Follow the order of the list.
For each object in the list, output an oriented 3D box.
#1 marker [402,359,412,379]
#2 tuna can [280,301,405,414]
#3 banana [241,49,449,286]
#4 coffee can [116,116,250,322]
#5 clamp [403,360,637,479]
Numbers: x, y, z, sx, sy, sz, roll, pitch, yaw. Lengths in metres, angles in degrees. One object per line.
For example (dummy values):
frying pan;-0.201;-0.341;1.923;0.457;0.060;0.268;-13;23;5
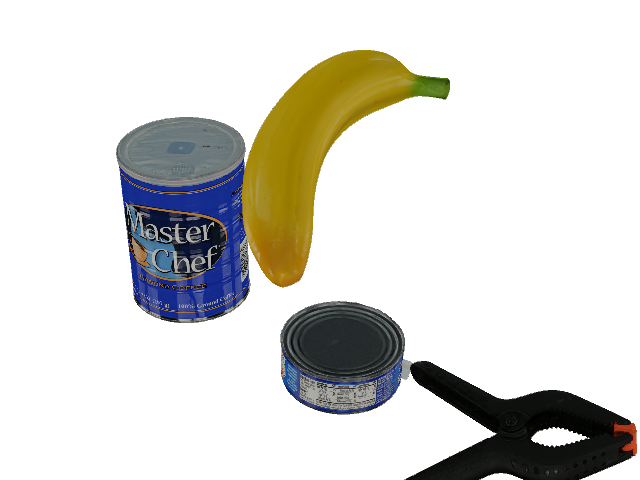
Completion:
marker;0.034;0.110;1.077;0.121;0.020;0.020;21;2;5
tuna can;0.015;0.081;0.738;0.086;0.034;0.086;1;33;-1
banana;0.002;-0.053;0.557;0.070;0.037;0.197;21;46;19
coffee can;-0.111;-0.017;0.888;0.103;0.140;0.103;0;34;0
clamp;0.157;0.173;0.904;0.210;0.036;0.164;3;41;22
